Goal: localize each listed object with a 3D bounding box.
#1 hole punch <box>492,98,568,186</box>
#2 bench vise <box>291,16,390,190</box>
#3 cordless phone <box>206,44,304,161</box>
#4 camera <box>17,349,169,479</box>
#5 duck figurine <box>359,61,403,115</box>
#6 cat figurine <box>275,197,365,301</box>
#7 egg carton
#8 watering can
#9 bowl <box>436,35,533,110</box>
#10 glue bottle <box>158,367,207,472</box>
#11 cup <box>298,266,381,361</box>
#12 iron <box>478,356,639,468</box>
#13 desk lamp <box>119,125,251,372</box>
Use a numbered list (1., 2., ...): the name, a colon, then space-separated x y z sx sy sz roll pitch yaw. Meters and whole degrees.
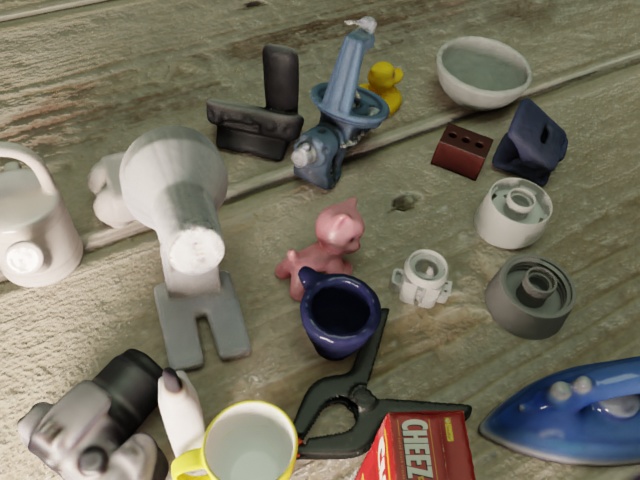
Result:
1. hole punch: 0.341 -0.157 0.906 0.101 0.091 0.109 24 54 12
2. bench vise: 0.038 -0.188 0.816 0.121 0.220 0.207 13 52 4
3. cordless phone: -0.095 -0.218 0.846 0.147 0.185 0.094 8 52 1
4. camera: -0.208 0.183 0.579 0.143 0.101 0.137 29 55 16
5. duck figurine: 0.095 -0.257 0.959 0.105 0.086 0.077 -19 57 -19
6. cat figurine: 0.007 0.003 0.730 0.128 0.118 0.067 -29 61 -25
7. egg carton: -0.239 -0.075 0.794 0.150 0.069 0.107 -17 56 -18
8. watering can: -0.349 -0.032 0.670 0.172 0.194 0.101 39 59 22
9. bowl: 0.278 -0.280 1.004 0.167 0.075 0.167 3 52 -4
10. glue bottle: -0.135 0.164 0.556 0.037 0.173 0.078 -17 56 -18
11. cup: 0.011 0.092 0.676 0.092 0.095 0.117 -32 62 -26
12. iron: 0.313 0.170 0.619 0.258 0.141 0.118 -4 53 -9
13. desk lamp: -0.146 0.008 0.649 0.118 0.213 0.203 -14 55 -16
